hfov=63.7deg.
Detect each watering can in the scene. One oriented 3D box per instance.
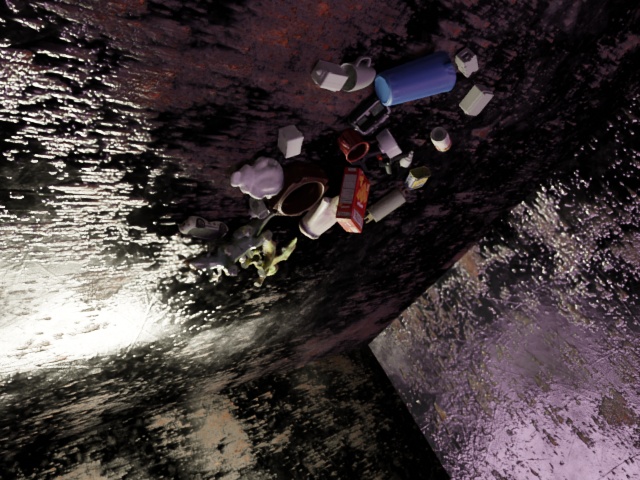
[{"bbox_3d":[0.006,-0.102,2.023,0.222,0.105,0.348,-42,170,14],"label":"watering can"}]

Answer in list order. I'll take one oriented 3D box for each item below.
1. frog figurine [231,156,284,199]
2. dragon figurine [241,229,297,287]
[{"bbox_3d":[-0.198,-0.202,1.639,0.159,0.124,0.137,11,98,-44],"label":"frog figurine"},{"bbox_3d":[-0.190,0.047,2.138,0.246,0.123,0.401,-34,163,-42],"label":"dragon figurine"}]
